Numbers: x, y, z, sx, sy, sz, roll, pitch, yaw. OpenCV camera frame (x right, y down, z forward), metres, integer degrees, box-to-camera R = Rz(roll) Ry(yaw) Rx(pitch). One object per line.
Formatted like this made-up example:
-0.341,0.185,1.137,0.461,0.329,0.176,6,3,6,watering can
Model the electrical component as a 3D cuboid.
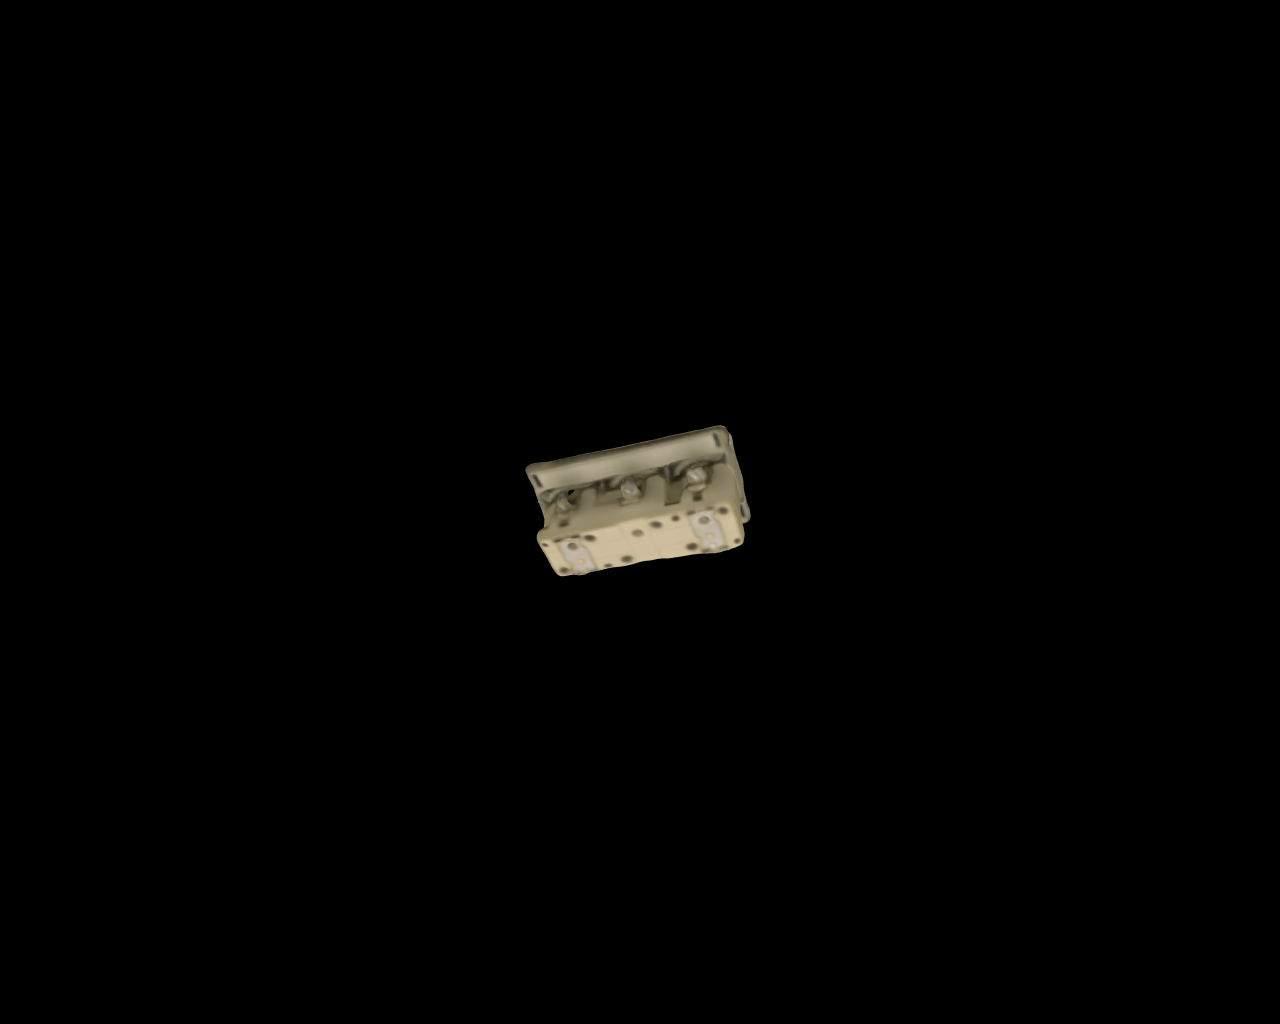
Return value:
0.001,-0.003,0.650,0.121,0.063,0.078,-10,-43,11,electrical component
